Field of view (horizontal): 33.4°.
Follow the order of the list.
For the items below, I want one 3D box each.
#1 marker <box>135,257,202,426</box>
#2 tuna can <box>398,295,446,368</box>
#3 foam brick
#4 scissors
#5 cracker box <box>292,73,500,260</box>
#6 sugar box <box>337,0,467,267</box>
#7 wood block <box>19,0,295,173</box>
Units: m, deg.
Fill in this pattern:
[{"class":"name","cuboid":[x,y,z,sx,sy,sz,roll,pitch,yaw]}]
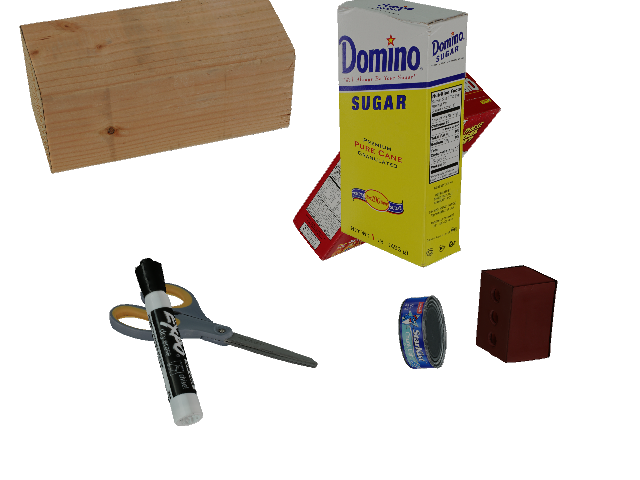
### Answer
[{"class":"marker","cuboid":[-0.102,0.065,0.710,0.020,0.121,0.020,-16,-28,-9]},{"class":"tuna can","cuboid":[0.121,0.109,1.260,0.034,0.086,0.086,-6,-2,23]},{"class":"foam brick","cuboid":[0.182,0.068,0.997,0.051,0.078,0.053,-7,18,-26]},{"class":"scissors","cuboid":[-0.099,0.078,1.020,0.202,0.016,0.096,8,30,2]},{"class":"cracker box","cuboid":[0.082,-0.086,1.211,0.163,0.072,0.214,-21,-25,-45]},{"class":"sugar box","cuboid":[0.056,-0.078,0.759,0.048,0.176,0.093,-23,31,-35]},{"class":"wood block","cuboid":[-0.134,-0.135,0.889,0.205,0.090,0.091,-13,-37,-17]}]
